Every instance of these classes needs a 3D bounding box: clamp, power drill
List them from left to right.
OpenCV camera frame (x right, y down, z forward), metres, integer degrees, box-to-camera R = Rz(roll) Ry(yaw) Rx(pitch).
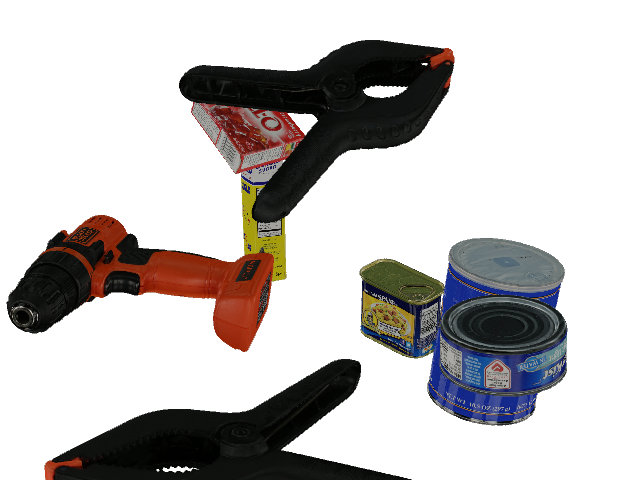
[{"bbox_3d":[-0.140,0.038,0.866,0.187,0.057,0.184,12,23,5],"label":"power drill"},{"bbox_3d":[-0.041,0.114,0.579,0.209,0.036,0.165,-2,21,-13],"label":"clamp"},{"bbox_3d":[0.010,-0.073,0.650,0.171,0.120,0.039,-14,-26,-11],"label":"clamp"}]

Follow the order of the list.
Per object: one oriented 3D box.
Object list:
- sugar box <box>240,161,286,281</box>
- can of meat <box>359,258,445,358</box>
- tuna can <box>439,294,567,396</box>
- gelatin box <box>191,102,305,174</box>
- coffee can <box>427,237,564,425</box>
[{"bbox_3d":[-0.073,-0.045,1.326,0.048,0.176,0.093,-9,25,-11],"label":"sugar box"},{"bbox_3d":[0.094,0.081,1.255,0.102,0.084,0.057,25,37,37],"label":"can of meat"},{"bbox_3d":[0.123,0.069,0.718,0.086,0.034,0.086,-3,23,1],"label":"tuna can"},{"bbox_3d":[-0.068,-0.110,1.000,0.073,0.089,0.030,-19,-31,-32],"label":"gelatin box"},{"bbox_3d":[0.158,0.081,0.972,0.103,0.140,0.103,6,23,-3],"label":"coffee can"}]
